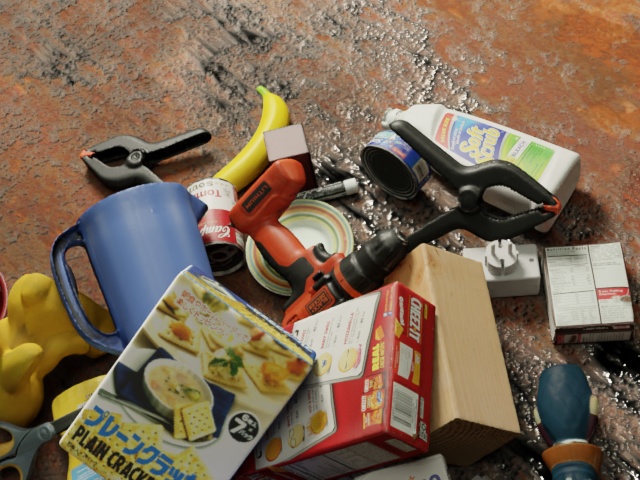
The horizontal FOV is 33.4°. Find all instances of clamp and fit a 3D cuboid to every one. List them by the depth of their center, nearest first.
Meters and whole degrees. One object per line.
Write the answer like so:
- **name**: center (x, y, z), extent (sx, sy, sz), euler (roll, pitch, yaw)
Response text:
- **clamp**: center (0.166, -0.039, 1.221), extent (0.210, 0.165, 0.036), euler (14, 16, 14)
- **clamp**: center (-0.224, -0.106, 1.380), extent (0.172, 0.120, 0.039), euler (16, -32, 18)

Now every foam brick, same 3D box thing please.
- **foam brick**: center (-0.036, -0.098, 1.323), extent (0.051, 0.053, 0.078), euler (-14, -36, 1)

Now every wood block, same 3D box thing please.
- **wood block**: center (0.130, 0.120, 1.122), extent (0.090, 0.206, 0.090), euler (17, -42, -30)

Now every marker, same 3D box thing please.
- **marker**: center (-0.013, -0.053, 1.324), extent (0.121, 0.020, 0.020), euler (-15, 0, -1)

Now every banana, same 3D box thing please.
- **banana**: center (-0.086, -0.119, 1.373), extent (0.070, 0.197, 0.037), euler (4, -37, 34)

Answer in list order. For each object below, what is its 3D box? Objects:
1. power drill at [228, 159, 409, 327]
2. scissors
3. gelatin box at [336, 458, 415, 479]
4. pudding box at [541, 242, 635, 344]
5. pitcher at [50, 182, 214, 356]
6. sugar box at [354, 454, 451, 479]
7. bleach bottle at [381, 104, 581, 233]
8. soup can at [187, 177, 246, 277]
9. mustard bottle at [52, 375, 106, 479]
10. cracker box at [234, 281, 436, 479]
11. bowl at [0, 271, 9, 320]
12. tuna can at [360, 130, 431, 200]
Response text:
- **power drill**: center (-0.008, 0.001, 1.192), extent (0.185, 0.188, 0.057), euler (-44, -25, 23)
- **scissors**: center (-0.290, 0.223, 1.129), extent (0.202, 0.096, 0.016), euler (-11, 2, 20)
- **gelatin box**: center (0.062, 0.253, 1.097), extent (0.073, 0.089, 0.030), euler (34, -22, 28)
- **pudding box**: center (0.298, 0.058, 1.189), extent (0.090, 0.113, 0.039), euler (-5, -37, 7)
- **pitcher**: center (-0.181, 0.071, 1.168), extent (0.149, 0.243, 0.144), euler (-27, -18, 20)
- **sugar box**: center (0.098, 0.302, 1.019), extent (0.093, 0.176, 0.048), euler (-17, -18, 6)
- **bleach bottle**: center (0.183, -0.102, 1.303), extent (0.251, 0.102, 0.068), euler (25, -26, 26)
- **soup can**: center (-0.128, -0.016, 1.287), extent (0.068, 0.102, 0.068), euler (-6, -36, -5)
- **mustard bottle**: center (-0.221, 0.240, 1.132), extent (0.096, 0.192, 0.058), euler (-19, -35, -4)
- **cracker box**: center (0.016, 0.155, 1.083), extent (0.072, 0.164, 0.214), euler (32, -42, -33)
- **bowl**: center (-0.438, 0.097, 1.264), extent (0.162, 0.162, 0.055), euler (0, -34, 9)
- **tuna can**: center (0.092, -0.091, 1.294), extent (0.033, 0.086, 0.086), euler (-47, 23, -24)
